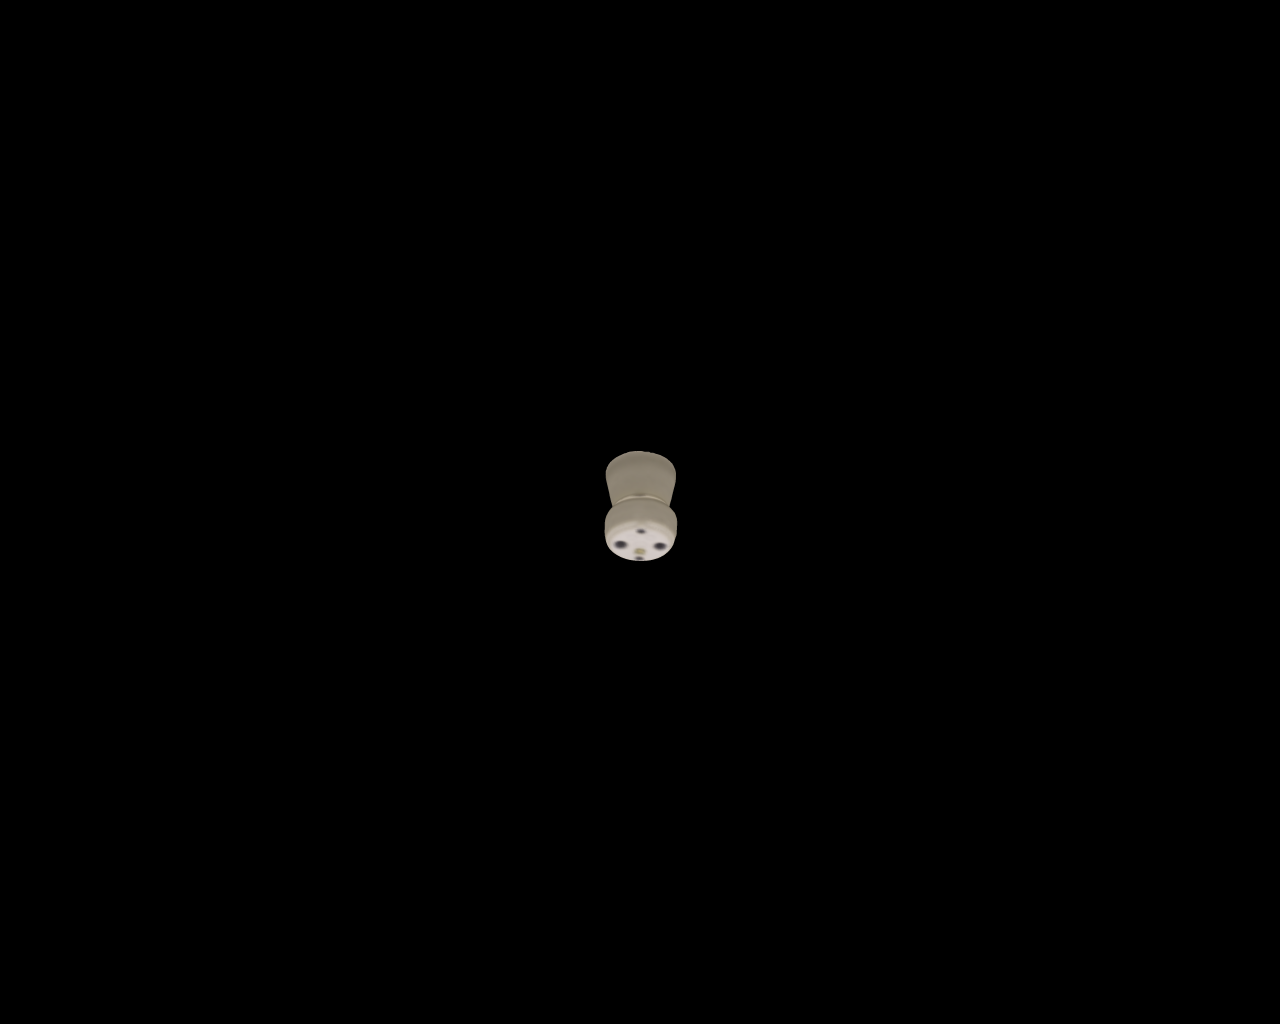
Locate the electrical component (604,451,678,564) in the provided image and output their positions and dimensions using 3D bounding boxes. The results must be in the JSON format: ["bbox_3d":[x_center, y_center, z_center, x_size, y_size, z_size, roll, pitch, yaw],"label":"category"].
[{"bbox_3d":[0.001,-0.003,0.650,0.045,0.055,0.044,0,-35,0],"label":"electrical component"}]
